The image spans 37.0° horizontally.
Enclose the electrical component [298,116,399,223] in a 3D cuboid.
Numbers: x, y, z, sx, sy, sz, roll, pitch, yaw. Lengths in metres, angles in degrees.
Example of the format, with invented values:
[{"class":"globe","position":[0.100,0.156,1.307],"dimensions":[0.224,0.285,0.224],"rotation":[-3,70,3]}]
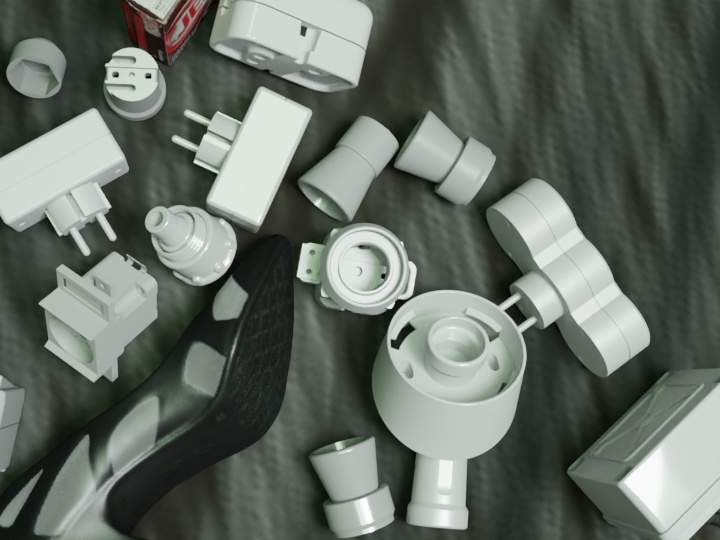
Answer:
[{"class":"electrical component","position":[-0.005,-0.070,0.715],"dimensions":[0.044,0.044,0.065],"rotation":[39,77,-4]}]

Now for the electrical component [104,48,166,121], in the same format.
[{"class":"electrical component","position":[-0.146,-0.120,0.694],"dimensions":[0.040,0.046,0.040],"rotation":[1,86,-9]}]

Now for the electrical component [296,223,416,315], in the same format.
[{"class":"electrical component","position":[0.000,0.000,0.702],"dimensions":[0.078,0.057,0.058],"rotation":[11,84,-8]}]

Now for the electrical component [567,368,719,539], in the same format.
[{"class":"electrical component","position":[0.203,0.118,0.699],"dimensions":[0.109,0.109,0.056],"rotation":[-42,90,-9]}]

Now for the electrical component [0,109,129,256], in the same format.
[{"class":"electrical component","position":[-0.184,-0.046,0.682],"dimensions":[0.083,0.047,0.075],"rotation":[-31,91,-10]}]

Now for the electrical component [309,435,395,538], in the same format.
[{"class":"electrical component","position":[-0.005,0.140,0.697],"dimensions":[0.045,0.045,0.055],"rotation":[-16,89,-10]}]

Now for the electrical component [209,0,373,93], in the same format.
[{"class":"electrical component","position":[-0.043,-0.160,0.697],"dimensions":[0.095,0.054,0.059],"rotation":[17,83,-31]}]

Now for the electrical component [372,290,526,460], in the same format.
[{"class":"electrical component","position":[0.059,0.065,0.700],"dimensions":[0.099,0.064,0.099],"rotation":[4,50,-5]}]

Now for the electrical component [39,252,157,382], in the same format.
[{"class":"electrical component","position":[-0.160,0.026,0.668],"dimensions":[0.042,0.081,0.064],"rotation":[32,53,15]}]

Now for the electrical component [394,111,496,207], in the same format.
[{"class":"electrical component","position":[0.057,-0.074,0.723],"dimensions":[0.055,0.045,0.045],"rotation":[31,82,-6]}]

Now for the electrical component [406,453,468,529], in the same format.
[{"class":"electrical component","position":[0.052,0.145,0.709],"dimensions":[0.040,0.040,0.046],"rotation":[7,79,-8]}]

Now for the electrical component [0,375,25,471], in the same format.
[{"class":"electrical component","position":[-0.240,0.088,0.638],"dimensions":[0.062,0.096,0.061],"rotation":[12,83,-8]}]

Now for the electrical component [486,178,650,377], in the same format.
[{"class":"electrical component","position":[0.126,0.015,0.723],"dimensions":[0.074,0.052,0.138],"rotation":[-35,92,-10]}]

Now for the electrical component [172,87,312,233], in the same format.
[{"class":"electrical component","position":[-0.084,-0.078,0.700],"dimensions":[0.076,0.047,0.083],"rotation":[25,82,-6]}]

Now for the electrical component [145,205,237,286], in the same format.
[{"class":"electrical component","position":[-0.111,-0.021,0.680],"dimensions":[0.048,0.062,0.048],"rotation":[-9,66,22]}]
